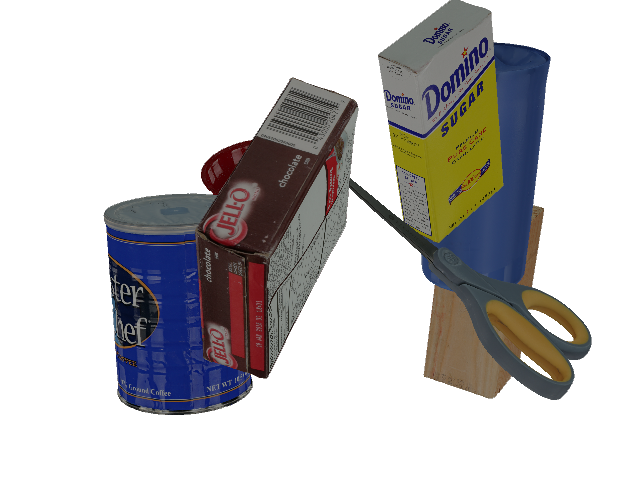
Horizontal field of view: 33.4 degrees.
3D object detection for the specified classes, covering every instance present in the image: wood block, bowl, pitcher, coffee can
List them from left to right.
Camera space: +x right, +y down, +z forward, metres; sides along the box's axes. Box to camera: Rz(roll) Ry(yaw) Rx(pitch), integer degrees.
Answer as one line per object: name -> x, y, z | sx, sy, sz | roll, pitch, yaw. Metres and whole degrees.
coffee can -> -0.104, 0.044, 0.790 | 0.103, 0.140, 0.103 | -1, 15, 0
bowl -> -0.066, -0.066, 1.322 | 0.162, 0.055, 0.162 | -2, 33, 1
pitcher -> 0.163, -0.078, 1.088 | 0.149, 0.243, 0.145 | -10, 25, -19
wood block -> 0.185, 0.061, 1.212 | 0.090, 0.206, 0.090 | 16, 26, 25

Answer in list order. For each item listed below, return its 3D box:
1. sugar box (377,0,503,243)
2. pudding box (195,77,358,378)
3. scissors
sugar box -> 0.101, -0.093, 0.858 | 0.048, 0.176, 0.093 | 30, 58, 34
pudding box -> -0.019, -0.006, 0.502 | 0.039, 0.113, 0.090 | 19, -40, 13
scissors -> 0.097, 0.019, 0.680 | 0.096, 0.016, 0.202 | -8, 49, -44
